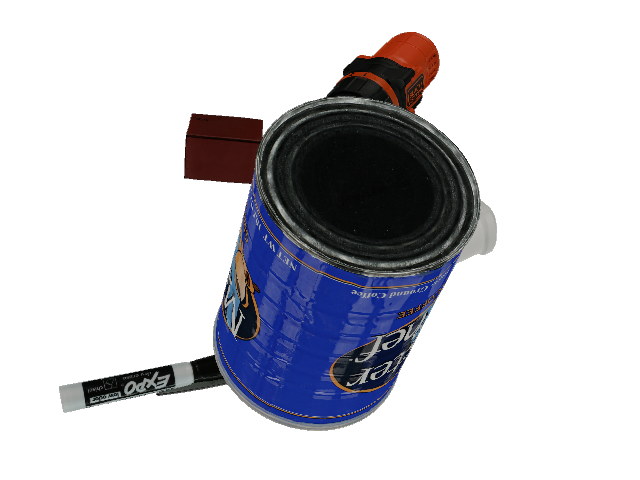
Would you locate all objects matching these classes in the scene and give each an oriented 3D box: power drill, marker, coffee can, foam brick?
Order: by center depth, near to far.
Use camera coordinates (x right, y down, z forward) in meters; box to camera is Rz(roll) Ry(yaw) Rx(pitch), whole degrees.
[{"bbox_3d":[0.007,0.015,0.521,0.102,0.103,0.140,0,-37,-15],"label":"coffee can"},{"bbox_3d":[-0.123,0.100,0.756,0.121,0.020,0.020,-10,3,-16],"label":"marker"},{"bbox_3d":[0.037,-0.046,0.812,0.057,0.188,0.184,18,38,21],"label":"power drill"},{"bbox_3d":[-0.099,-0.095,1.105,0.078,0.051,0.053,5,32,-2],"label":"foam brick"}]

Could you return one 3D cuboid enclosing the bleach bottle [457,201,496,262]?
[{"bbox_3d":[0.068,0.019,1.178,0.250,0.068,0.103,-26,42,-24],"label":"bleach bottle"}]

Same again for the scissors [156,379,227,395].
[{"bbox_3d":[-0.048,0.111,0.989,0.201,0.016,0.096,-3,27,-2],"label":"scissors"}]
